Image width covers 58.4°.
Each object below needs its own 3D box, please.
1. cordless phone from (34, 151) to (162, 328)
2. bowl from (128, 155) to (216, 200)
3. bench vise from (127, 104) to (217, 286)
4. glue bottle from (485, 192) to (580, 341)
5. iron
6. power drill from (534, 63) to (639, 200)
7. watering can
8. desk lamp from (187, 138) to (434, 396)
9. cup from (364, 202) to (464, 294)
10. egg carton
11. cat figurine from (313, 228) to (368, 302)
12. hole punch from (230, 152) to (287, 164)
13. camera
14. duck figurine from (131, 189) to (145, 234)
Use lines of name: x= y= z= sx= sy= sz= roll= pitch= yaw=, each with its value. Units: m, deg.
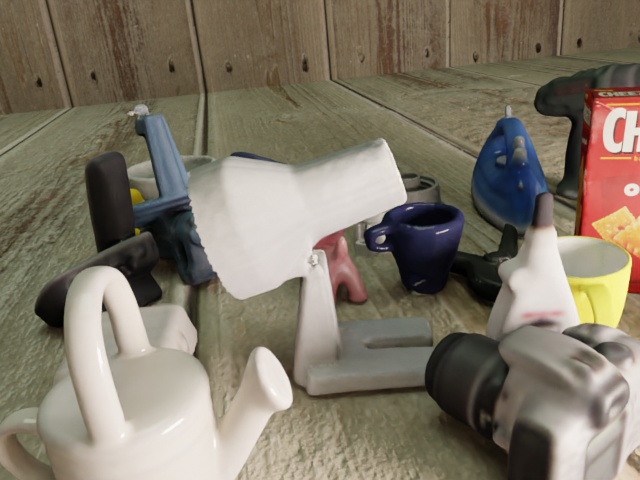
cordless phone: x=-0.263 y=-0.001 z=0.657 sx=0.093 sy=0.185 sz=0.148 roll=6 pitch=25 yaw=26
bowl: x=-0.268 y=-0.102 z=1.052 sx=0.167 sy=0.075 sz=0.167 roll=-4 pitch=22 yaw=2
bench vise: x=-0.180 y=-0.065 z=0.750 sx=0.206 sy=0.220 sz=0.122 roll=9 pitch=26 yaw=31
glue bottle: x=0.176 y=0.044 z=0.468 sx=0.078 sy=0.173 sz=0.037 roll=-7 pitch=22 yaw=-3
iron: x=0.296 y=-0.116 z=0.874 sx=0.118 sy=0.141 sz=0.258 roll=-1 pitch=23 yaw=11
power drill: x=0.431 y=-0.165 z=0.878 sx=0.076 sy=0.209 sz=0.228 roll=-17 pitch=25 yaw=-26
watering can: x=-0.108 y=0.105 z=0.352 sx=0.173 sy=0.194 sz=0.100 roll=-15 pitch=24 yaw=-23
desk lamp: x=0.001 y=0.021 z=0.509 sx=0.203 sy=0.214 sz=0.118 roll=-5 pitch=22 yaw=1
cup: x=0.107 y=0.016 z=0.655 sx=0.118 sy=0.095 sz=0.091 roll=-13 pitch=23 yaw=-18
egg carton: x=-0.168 y=0.113 z=0.510 sx=0.107 sy=0.069 sz=0.150 roll=-6 pitch=22 yaw=-3
cat figurine: x=0.006 y=0.002 z=0.680 sx=0.067 sy=0.118 sz=0.127 roll=-12 pitch=23 yaw=-15
hole punch: x=-0.101 y=-0.125 z=1.052 sx=0.101 sy=0.091 sz=0.108 roll=-24 pitch=29 yaw=-39
camera: x=0.157 y=0.104 z=0.421 sx=0.143 sy=0.101 sz=0.136 roll=-21 pitch=27 yaw=-34
duck figurine: x=-0.288 y=-0.034 z=0.876 sx=0.077 sy=0.086 sz=0.104 roll=-7 pitch=22 yaw=-5
